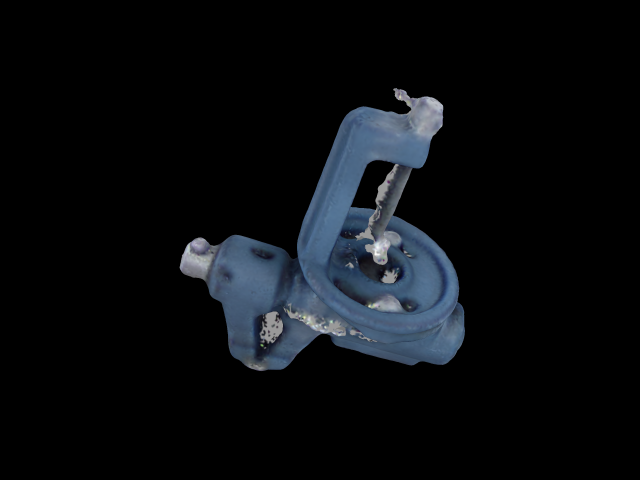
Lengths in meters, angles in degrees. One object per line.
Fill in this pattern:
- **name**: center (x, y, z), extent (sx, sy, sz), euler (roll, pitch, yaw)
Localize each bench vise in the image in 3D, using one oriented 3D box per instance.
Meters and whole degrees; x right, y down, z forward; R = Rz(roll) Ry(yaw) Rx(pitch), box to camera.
- **bench vise**: center (0.006, 0.009, 0.391), extent (0.207, 0.220, 0.121), euler (-8, 40, -9)
